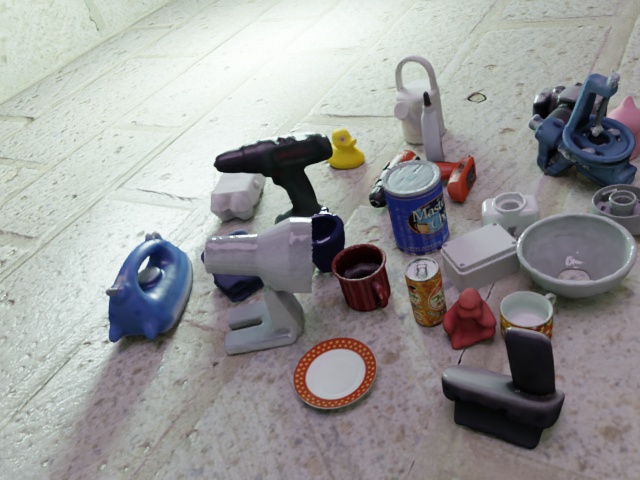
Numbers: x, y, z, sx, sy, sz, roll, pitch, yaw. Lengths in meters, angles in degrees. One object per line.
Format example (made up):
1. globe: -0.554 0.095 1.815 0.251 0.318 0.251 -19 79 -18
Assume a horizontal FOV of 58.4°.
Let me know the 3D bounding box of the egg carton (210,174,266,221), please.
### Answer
1. egg carton: -0.182 -0.107 1.295 0.107 0.069 0.150 -5 39 17

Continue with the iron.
1. iron: -0.321 0.065 1.078 0.118 0.142 0.258 -6 39 15

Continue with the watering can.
1. watering can: 0.221 -0.320 1.293 0.100 0.194 0.173 -6 39 15

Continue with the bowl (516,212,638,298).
1. bowl: 0.392 0.035 0.881 0.167 0.075 0.167 -11 38 9

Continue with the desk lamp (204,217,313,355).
1. desk lamp: -0.086 0.069 0.918 0.203 0.214 0.118 -13 38 7

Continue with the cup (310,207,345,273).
1. cup: 0.010 0.004 1.058 0.091 0.095 0.118 -7 39 15

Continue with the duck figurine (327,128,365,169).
1. duck figurine: 0.050 -0.220 1.327 0.104 0.086 0.078 20 52 39

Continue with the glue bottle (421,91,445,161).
1. glue bottle: 0.233 -0.232 1.197 0.037 0.173 0.078 -6 39 15

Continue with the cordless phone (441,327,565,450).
1. cordless phone: 0.221 0.159 0.705 0.147 0.185 0.094 7 44 29

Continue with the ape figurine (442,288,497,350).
1. ape figurine: 0.221 0.109 0.844 0.077 0.092 0.076 13 47 34

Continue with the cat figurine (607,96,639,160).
1. cat figurine: 0.593 -0.215 1.075 0.127 0.118 0.067 -12 38 7

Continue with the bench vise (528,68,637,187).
1. bench vise: 0.461 -0.202 1.028 0.206 0.220 0.122 15 48 36

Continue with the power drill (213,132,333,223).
1. power drill: -0.074 -0.116 1.148 0.229 0.209 0.075 -23 38 -6

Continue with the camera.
1. camera: 0.496 -0.259 1.183 0.137 0.101 0.142 -40 43 -26

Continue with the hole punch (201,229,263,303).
1. hole punch: -0.152 0.046 1.075 0.109 0.091 0.100 -34 40 -20
